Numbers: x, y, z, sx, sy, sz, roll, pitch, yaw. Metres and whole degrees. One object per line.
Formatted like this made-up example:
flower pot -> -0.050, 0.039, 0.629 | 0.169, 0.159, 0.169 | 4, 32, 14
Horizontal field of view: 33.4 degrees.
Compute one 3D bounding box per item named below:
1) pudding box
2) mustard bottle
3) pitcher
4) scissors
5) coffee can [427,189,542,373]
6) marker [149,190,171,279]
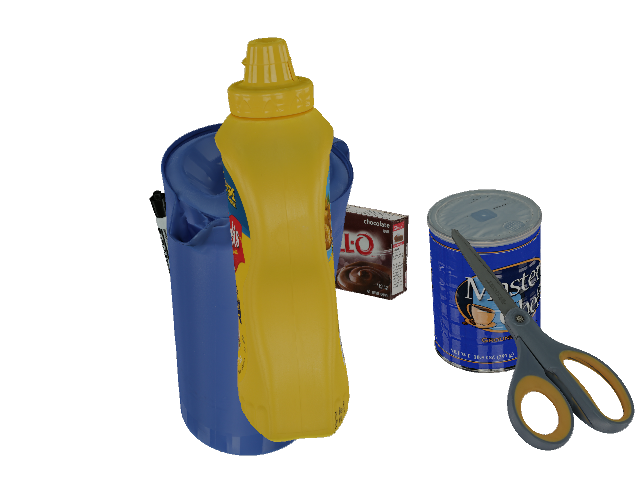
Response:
pudding box -> 0.041, 0.009, 1.173 | 0.114, 0.090, 0.039 | 10, 20, 33
mustard bottle -> -0.019, -0.004, 0.532 | 0.058, 0.192, 0.096 | -5, 20, -4
pitcher -> -0.045, 0.037, 0.809 | 0.149, 0.243, 0.145 | -3, 36, -11
scissors -> 0.138, 0.076, 0.785 | 0.096, 0.016, 0.202 | -34, 61, -26
coffee can -> 0.154, 0.037, 0.994 | 0.103, 0.140, 0.103 | -5, 28, 2
marker -> -0.171, -0.002, 1.200 | 0.020, 0.121, 0.020 | -8, 31, 4
